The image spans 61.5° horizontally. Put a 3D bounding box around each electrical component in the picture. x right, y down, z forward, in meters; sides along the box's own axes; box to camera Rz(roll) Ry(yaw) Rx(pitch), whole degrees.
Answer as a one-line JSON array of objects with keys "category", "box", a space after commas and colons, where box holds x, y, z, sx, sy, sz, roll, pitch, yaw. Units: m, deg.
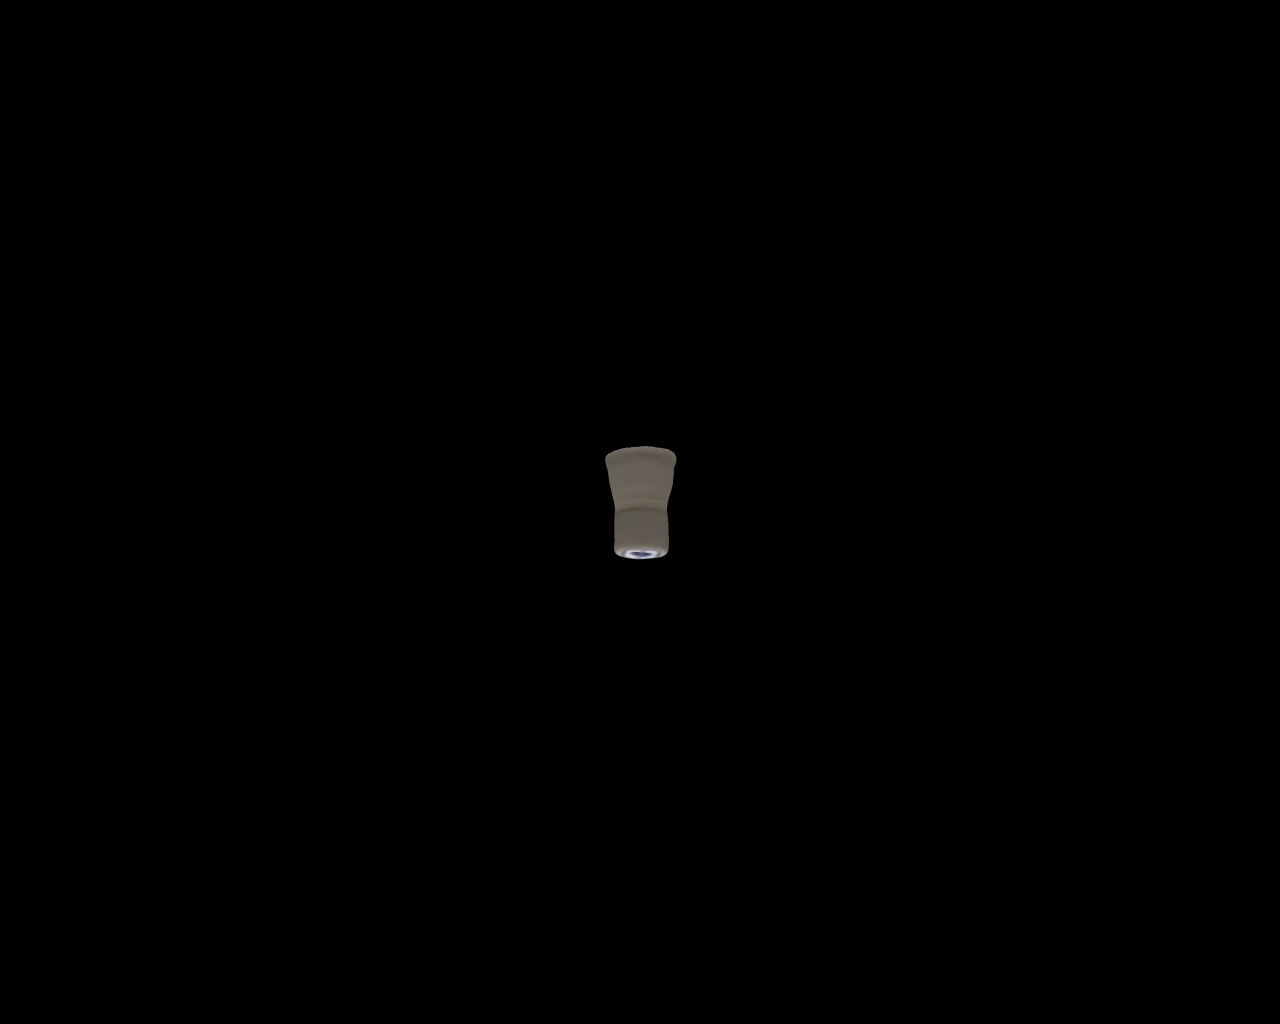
[{"category": "electrical component", "box": [0.001, -0.003, 0.650, 0.044, 0.065, 0.044, 0, -15, 0]}]
